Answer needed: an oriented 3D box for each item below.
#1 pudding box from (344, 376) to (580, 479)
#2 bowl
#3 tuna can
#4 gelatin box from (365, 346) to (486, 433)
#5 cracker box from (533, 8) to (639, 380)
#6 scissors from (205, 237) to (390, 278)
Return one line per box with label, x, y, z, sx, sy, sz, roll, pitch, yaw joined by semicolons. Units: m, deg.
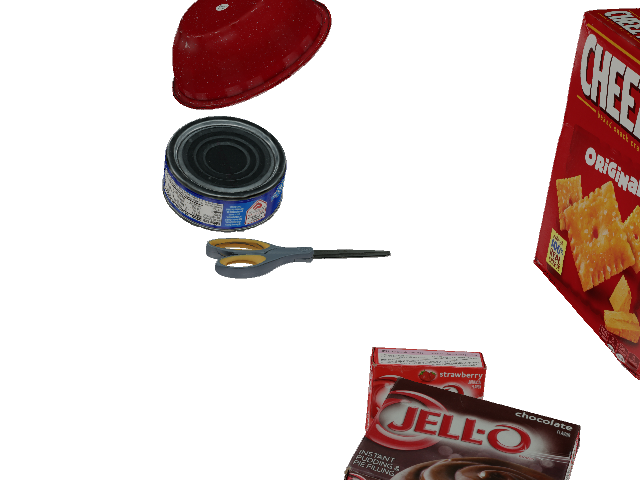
pudding box;0.080;0.126;0.593;0.114;0.039;0.090;15;33;17
bowl;-0.074;-0.189;0.958;0.162;0.162;0.055;0;-44;35
tuna can;-0.067;-0.048;0.746;0.086;0.086;0.034;0;-42;-12
gelatin box;0.082;0.124;0.836;0.089;0.073;0.030;2;24;0
cracker box;0.228;-0.034;0.747;0.072;0.214;0.164;-6;33;-16
scissors;-0.027;0.022;1.149;0.202;0.016;0.096;5;22;5
